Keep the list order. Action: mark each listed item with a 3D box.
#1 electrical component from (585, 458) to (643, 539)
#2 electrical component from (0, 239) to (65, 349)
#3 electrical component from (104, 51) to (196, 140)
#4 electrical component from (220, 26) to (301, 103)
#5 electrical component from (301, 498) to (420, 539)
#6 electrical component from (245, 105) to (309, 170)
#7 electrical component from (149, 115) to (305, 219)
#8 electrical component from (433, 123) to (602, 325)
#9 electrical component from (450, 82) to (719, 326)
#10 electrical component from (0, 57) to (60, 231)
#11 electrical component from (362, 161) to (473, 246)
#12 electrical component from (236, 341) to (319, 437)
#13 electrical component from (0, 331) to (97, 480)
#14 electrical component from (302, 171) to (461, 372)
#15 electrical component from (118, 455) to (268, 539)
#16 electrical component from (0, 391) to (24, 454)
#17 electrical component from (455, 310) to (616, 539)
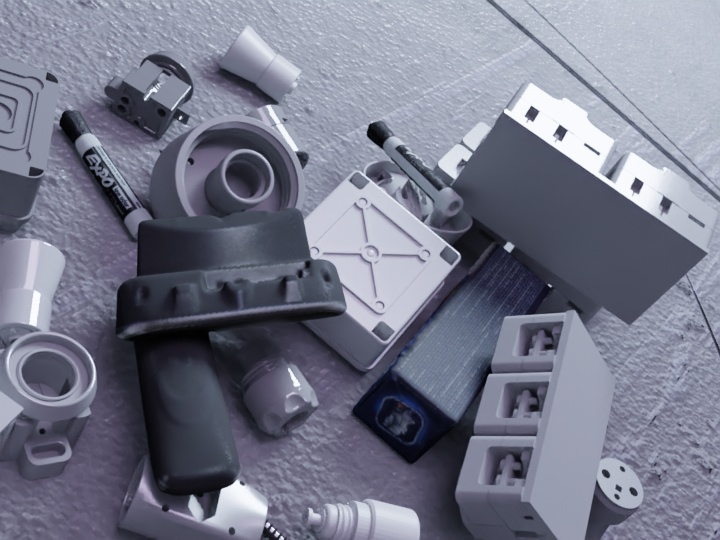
[{"bbox_3d":[0.172,0.168,0.780,0.045,0.055,0.045,19,43,-19],"label":"electrical component"},{"bbox_3d":[-0.211,0.019,0.675,0.044,0.044,0.065,14,50,-23],"label":"electrical component"},{"bbox_3d":[-0.162,-0.143,0.859,0.066,0.048,0.055,31,48,-5],"label":"electrical component"},{"bbox_3d":[-0.085,-0.178,0.949,0.065,0.044,0.044,35,40,-8],"label":"electrical component"},{"bbox_3d":[0.001,0.164,0.678,0.078,0.040,0.040,18,43,-20],"label":"electrical component"},{"bbox_3d":[-0.074,-0.097,0.869,0.055,0.055,0.047,-18,67,-43],"label":"electrical component"},{"bbox_3d":[-0.092,-0.060,0.781,0.108,0.060,0.108,6,77,-26],"label":"electrical component"},{"bbox_3d":[0.151,-0.043,0.964,0.186,0.060,0.105,39,41,5],"label":"electrical component"},{"bbox_3d":[0.177,-0.054,0.863,0.186,0.105,0.060,35,48,1],"label":"electrical component"},{"bbox_3d":[-0.254,-0.089,0.734,0.078,0.057,0.113,15,44,-22],"label":"electrical component"},{"bbox_3d":[0.039,-0.049,0.890,0.099,0.064,0.099,19,43,-18],"label":"electrical component"},{"bbox_3d":[-0.060,0.077,0.719,0.043,0.043,0.062,-15,60,-42],"label":"electrical component"},{"bbox_3d":[-0.187,0.073,0.625,0.058,0.057,0.078,-4,54,-37],"label":"electrical component"},{"bbox_3d":[0.000,0.000,0.803,0.109,0.056,0.108,40,57,5],"label":"electrical component"},{"bbox_3d":[-0.096,0.129,0.643,0.077,0.043,0.079,23,42,-14],"label":"electrical component"},{"bbox_3d":[-0.290,0.065,0.559,0.186,0.060,0.105,36,41,1],"label":"electrical component"},{"bbox_3d":[0.121,0.115,0.746,0.089,0.062,0.150,53,45,-38],"label":"electrical component"}]
